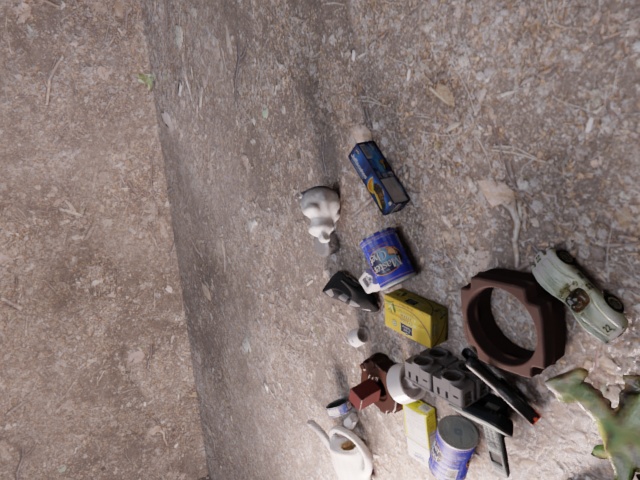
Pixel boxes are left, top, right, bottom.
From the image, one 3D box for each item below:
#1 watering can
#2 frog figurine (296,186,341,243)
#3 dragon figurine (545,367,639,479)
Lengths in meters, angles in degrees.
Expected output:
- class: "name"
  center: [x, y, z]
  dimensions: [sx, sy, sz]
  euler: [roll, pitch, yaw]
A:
- class: "watering can"
  center: [0.078, 0.752, 1.804]
  dimensions: [0.346, 0.105, 0.224]
  euler: [-8, 97, 57]
- class: "frog figurine"
  center: [0.005, -0.077, 1.538]
  dimensions: [0.121, 0.136, 0.163]
  euler: [-29, 57, 28]
- class: "dragon figurine"
  center: [0.591, 0.348, 0.881]
  dimensions: [0.413, 0.123, 0.240]
  euler: [17, 109, 43]
